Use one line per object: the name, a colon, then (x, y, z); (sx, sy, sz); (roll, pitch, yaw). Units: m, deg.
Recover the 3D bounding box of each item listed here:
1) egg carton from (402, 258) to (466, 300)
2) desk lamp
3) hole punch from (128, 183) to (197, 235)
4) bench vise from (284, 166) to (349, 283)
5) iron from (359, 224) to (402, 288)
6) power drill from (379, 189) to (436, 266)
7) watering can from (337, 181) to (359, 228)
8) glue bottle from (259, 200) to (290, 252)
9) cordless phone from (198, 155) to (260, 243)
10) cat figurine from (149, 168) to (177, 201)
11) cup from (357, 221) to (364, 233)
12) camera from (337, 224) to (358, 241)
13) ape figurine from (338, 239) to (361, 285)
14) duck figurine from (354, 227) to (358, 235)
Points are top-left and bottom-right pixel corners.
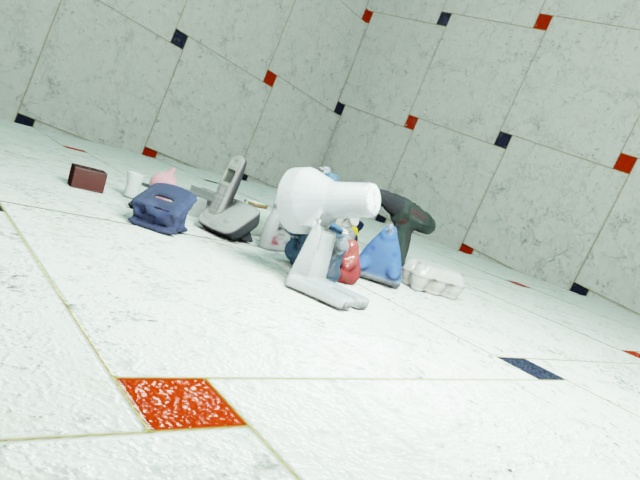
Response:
egg carton: (0.278, 0.095, 1.415); (0.151, 0.069, 0.107); (15, 7, -21)
desk lamp: (0.012, -0.012, 1.002); (0.202, 0.213, 0.118); (21, 8, 31)
hole punch: (-0.312, -0.065, 1.149); (0.108, 0.091, 0.101); (18, 7, 9)
bench vise: (0.017, -0.033, 1.156); (0.122, 0.220, 0.206); (10, 10, -45)
iron: (0.154, 0.024, 1.373); (0.118, 0.141, 0.258); (18, 7, 6)
power drill: (0.222, -0.023, 1.641); (0.230, 0.208, 0.075); (13, 8, -31)
watering can: (0.027, -0.065, 1.554); (0.172, 0.194, 0.101); (19, 7, 14)
glue bottle: (-0.086, -0.060, 1.318); (0.037, 0.173, 0.078); (22, 8, 36)
cordless phone: (-0.192, -0.097, 1.305); (0.147, 0.185, 0.094); (23, 9, 40)
cat figurine: (-0.351, -0.107, 1.280); (0.067, 0.118, 0.127); (15, 7, -18)
cup: (0.086, -0.023, 1.786); (0.091, 0.095, 0.118); (23, 9, 43)
camera: (0.012, 0.005, 1.351); (0.137, 0.101, 0.143); (17, 7, -5)
ape figurine: (0.054, 0.042, 1.189); (0.076, 0.092, 0.078); (17, 7, -4)
duck figurine: (0.081, -0.001, 1.634); (0.077, 0.086, 0.104); (17, 7, 1)
